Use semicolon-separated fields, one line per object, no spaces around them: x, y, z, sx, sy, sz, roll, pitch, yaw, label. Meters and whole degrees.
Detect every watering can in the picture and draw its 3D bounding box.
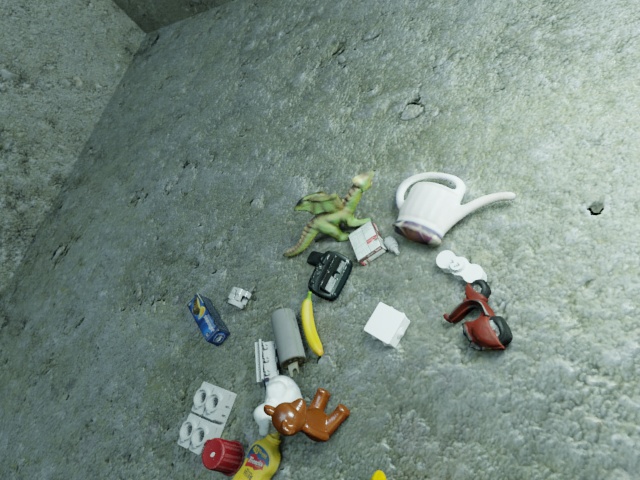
0.342;-0.083;1.432;0.350;0.102;0.226;18;74;42;watering can

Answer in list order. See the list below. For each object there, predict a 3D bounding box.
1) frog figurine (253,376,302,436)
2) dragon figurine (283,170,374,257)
-0.110;0.440;1.361;0.122;0.160;0.137;0;94;4;frog figurine
0.005;-0.080;1.585;0.408;0.239;0.125;-32;53;12;dragon figurine
